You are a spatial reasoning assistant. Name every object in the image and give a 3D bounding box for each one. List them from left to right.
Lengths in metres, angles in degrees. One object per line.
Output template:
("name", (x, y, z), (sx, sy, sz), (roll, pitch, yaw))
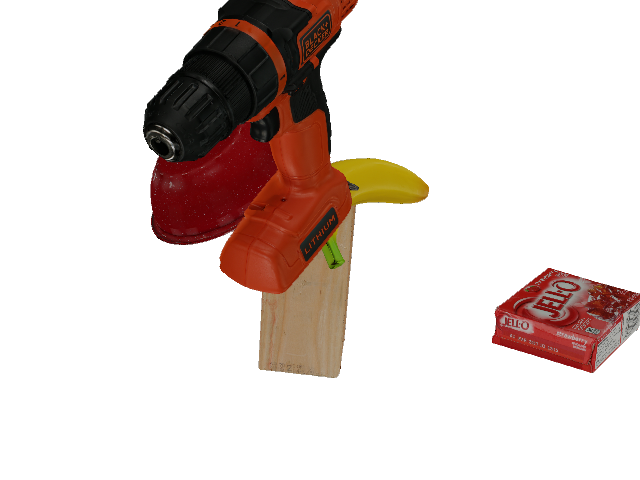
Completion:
("bowl", (-0.101, -0.069, 1.000), (0.162, 0.055, 0.162), (-21, 33, 15))
("power drill", (-0.032, -0.057, 0.636), (0.057, 0.188, 0.184), (23, 51, 22))
("wood block", (-0.013, 0.032, 1.133), (0.090, 0.206, 0.090), (6, 26, 3))
("banana", (0.027, -0.033, 0.847), (0.037, 0.069, 0.197), (-34, 1, 33))
("gelatin box", (0.170, 0.053, 0.733), (0.073, 0.030, 0.089), (17, 26, 32))
